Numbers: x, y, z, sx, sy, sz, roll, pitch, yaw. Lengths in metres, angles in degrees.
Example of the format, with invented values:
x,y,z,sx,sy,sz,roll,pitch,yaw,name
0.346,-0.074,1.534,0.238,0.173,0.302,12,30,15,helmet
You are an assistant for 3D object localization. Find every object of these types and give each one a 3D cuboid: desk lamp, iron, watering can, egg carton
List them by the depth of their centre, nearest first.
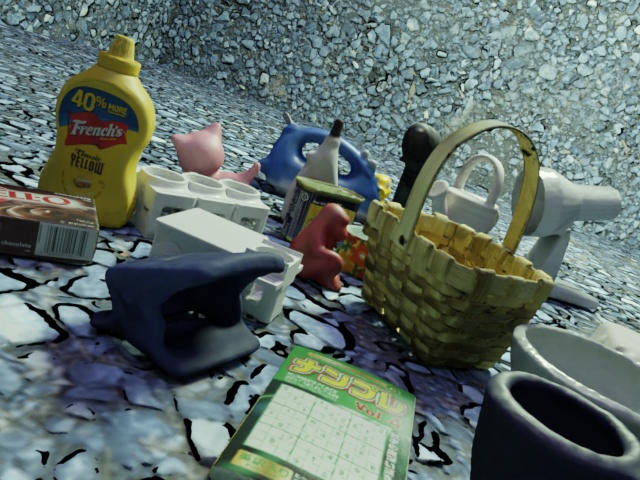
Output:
x,y,z,sx,sy,sz,roll,pitch,yaw,name
0.355,0.149,0.644,0.107,0.069,0.150,24,15,13,egg carton
0.422,-0.010,1.013,0.203,0.213,0.118,16,15,-13,desk lamp
0.261,-0.060,1.019,0.100,0.194,0.173,29,17,31,watering can
0.018,-0.133,1.067,0.258,0.141,0.119,20,15,1,iron

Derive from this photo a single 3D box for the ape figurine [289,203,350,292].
x,y,z,sx,sy,sz,roll,pitch,yaw,name
0.006,0.002,0.669,0.076,0.092,0.078,22,15,7,ape figurine

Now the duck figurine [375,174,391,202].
x,y,z,sx,sy,sz,roll,pitch,yaw,name
0.114,-0.090,1.148,0.077,0.086,0.104,21,15,3,duck figurine

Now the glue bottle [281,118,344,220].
x,y,z,sx,sy,sz,roll,pitch,yaw,name
0.001,-0.102,0.872,0.078,0.173,0.037,16,15,-14,glue bottle

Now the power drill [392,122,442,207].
x,y,z,sx,sy,sz,roll,pitch,yaw,name
0.152,-0.096,0.976,0.075,0.208,0.230,23,15,12,power drill

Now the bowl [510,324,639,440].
x,y,z,sx,sy,sz,roll,pitch,yaw,name
0.234,0.144,0.498,0.167,0.075,0.167,19,15,-5,bowl

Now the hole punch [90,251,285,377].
x,y,z,sx,sy,sz,roll,pitch,yaw,name
-0.096,0.035,0.425,0.100,0.091,0.109,28,17,26,hole punch

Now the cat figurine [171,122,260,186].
x,y,z,sx,sy,sz,roll,pitch,yaw,name
-0.144,-0.099,0.783,0.128,0.118,0.067,17,15,-12,cat figurine

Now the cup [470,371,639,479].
x,y,z,sx,sy,sz,roll,pitch,yaw,name
0.132,0.145,0.324,0.092,0.095,0.117,7,20,-41,cup
